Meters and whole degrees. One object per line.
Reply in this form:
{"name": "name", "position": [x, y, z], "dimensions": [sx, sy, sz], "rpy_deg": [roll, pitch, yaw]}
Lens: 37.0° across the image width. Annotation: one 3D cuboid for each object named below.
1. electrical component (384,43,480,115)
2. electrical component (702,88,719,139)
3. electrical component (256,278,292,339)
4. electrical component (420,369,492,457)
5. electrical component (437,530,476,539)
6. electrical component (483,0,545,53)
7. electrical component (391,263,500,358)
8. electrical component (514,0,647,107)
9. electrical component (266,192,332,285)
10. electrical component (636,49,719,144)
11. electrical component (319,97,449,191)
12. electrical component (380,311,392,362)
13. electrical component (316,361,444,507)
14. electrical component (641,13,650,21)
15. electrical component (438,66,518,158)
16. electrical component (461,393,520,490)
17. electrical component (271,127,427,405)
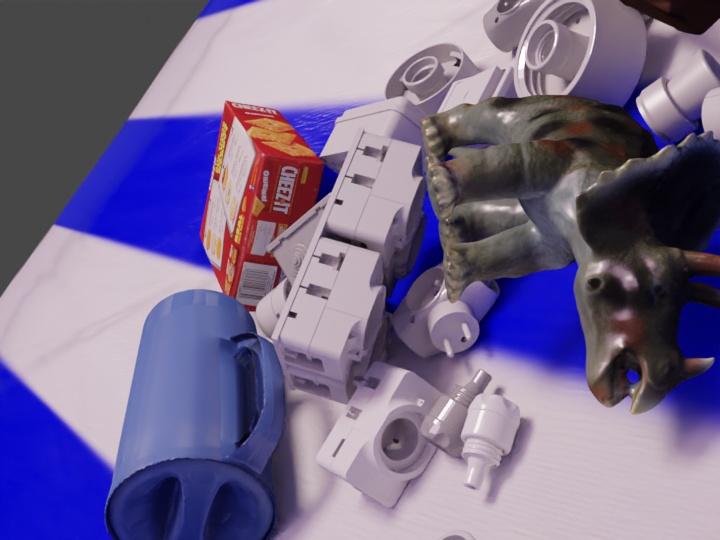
{"name": "electrical component", "position": [0.074, -0.175, 1.067], "dimensions": [0.099, 0.064, 0.099], "rpy_deg": [-24, 39, 21]}
{"name": "electrical component", "position": [0.262, -0.102, 0.676], "dimensions": [0.081, 0.043, 0.043], "rpy_deg": [-8, 50, 54]}
{"name": "electrical component", "position": [-0.064, 0.038, 1.008], "dimensions": [0.047, 0.055, 0.055], "rpy_deg": [-35, 31, 38]}
{"name": "electrical component", "position": [0.070, 0.096, 0.745], "dimensions": [0.061, 0.035, 0.035], "rpy_deg": [-54, 27, -10]}
{"name": "electrical component", "position": [0.068, 0.182, 0.620], "dimensions": [0.045, 0.055, 0.045], "rpy_deg": [-38, 30, 26]}
{"name": "electrical component", "position": [0.161, -0.256, 1.023], "dimensions": [0.077, 0.044, 0.079], "rpy_deg": [-29, 35, 39]}
{"name": "electrical component", "position": [0.067, 0.036, 0.812], "dimensions": [0.077, 0.044, 0.079], "rpy_deg": [-43, 28, 17]}
{"name": "electrical component", "position": [0.166, -0.169, 0.851], "dimensions": [0.108, 0.060, 0.108], "rpy_deg": [-34, 50, 52]}
{"name": "electrical component", "position": [-0.022, -0.026, 0.978], "dimensions": [0.100, 0.100, 0.048], "rpy_deg": [-38, 74, 25]}
{"name": "electrical component", "position": [0.228, -0.120, 0.750], "dimensions": [0.055, 0.045, 0.045], "rpy_deg": [-36, 31, 30]}
{"name": "electrical component", "position": [0.025, -0.116, 1.030], "dimensions": [0.113, 0.078, 0.057], "rpy_deg": [-1, 58, 57]}
{"name": "electrical component", "position": [0.009, 0.062, 0.884], "dimensions": [0.061, 0.035, 0.035], "rpy_deg": [-58, 27, -15]}
{"name": "electrical component", "position": [0.019, 0.119, 0.780], "dimensions": [0.089, 0.050, 0.056], "rpy_deg": [-58, 27, -11]}
{"name": "electrical component", "position": [0.216, -0.231, 0.897], "dimensions": [0.055, 0.055, 0.047], "rpy_deg": [-59, 24, -14]}
{"name": "electrical component", "position": [0.105, -0.134, 0.943], "dimensions": [0.096, 0.061, 0.061], "rpy_deg": [-4, 53, 56]}
{"name": "electrical component", "position": [0.082, 0.114, 0.705], "dimensions": [0.035, 0.035, 0.061], "rpy_deg": [-13, 49, 52]}
{"name": "electrical component", "position": [0.000, 0.000, 0.836], "dimensions": [0.105, 0.060, 0.186], "rpy_deg": [81, -153, -63]}
